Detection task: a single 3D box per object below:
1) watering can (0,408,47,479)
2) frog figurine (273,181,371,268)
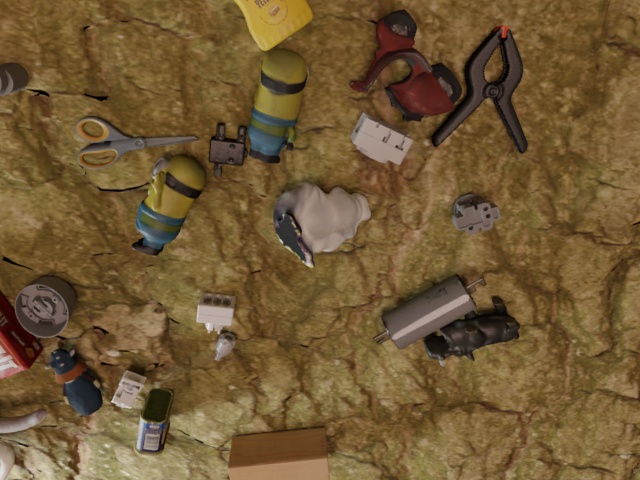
[{"bbox_3d":[-0.706,0.397,1.022,0.222,0.106,0.344,37,108,-17],"label":"watering can"},{"bbox_3d":[0.003,-0.045,0.899,0.161,0.122,0.136,-38,107,-26],"label":"frog figurine"}]
